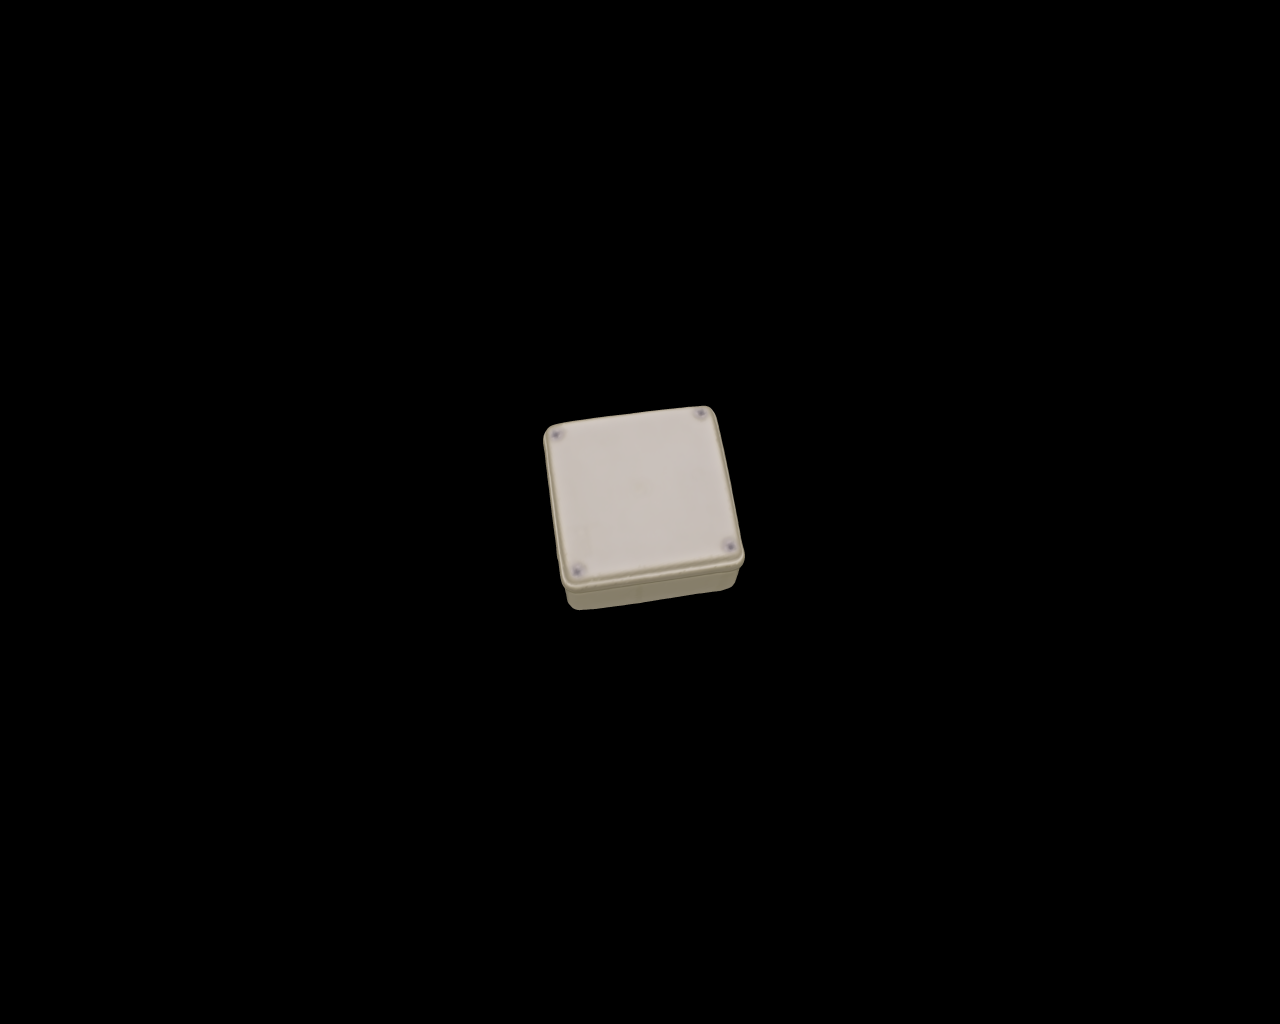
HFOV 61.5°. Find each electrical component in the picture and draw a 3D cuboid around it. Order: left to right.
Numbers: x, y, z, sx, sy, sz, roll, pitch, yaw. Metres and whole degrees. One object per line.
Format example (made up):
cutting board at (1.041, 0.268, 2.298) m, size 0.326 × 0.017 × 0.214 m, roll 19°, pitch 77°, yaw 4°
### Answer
electrical component at (0.001, -0.003, 0.650) m, size 0.109 × 0.109 × 0.056 m, roll -8°, pitch -23°, yaw -3°
